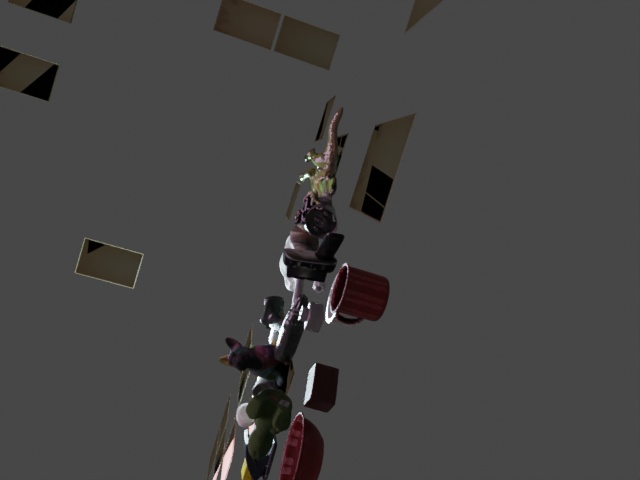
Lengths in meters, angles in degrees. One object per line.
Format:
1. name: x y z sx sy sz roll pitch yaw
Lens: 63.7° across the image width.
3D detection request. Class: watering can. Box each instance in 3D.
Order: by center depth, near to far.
1. watering can: -0.072 0.095 1.742 0.356 0.104 0.219 -102 28 -46

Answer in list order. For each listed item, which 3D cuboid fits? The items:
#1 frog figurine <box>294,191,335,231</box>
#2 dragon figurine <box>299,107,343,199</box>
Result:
1. frog figurine: 0.005 -0.084 1.670 0.159 0.123 0.138 15 -98 -63
2. dragon figurine: 0.030 -0.242 1.824 0.248 0.122 0.401 -110 32 -47
